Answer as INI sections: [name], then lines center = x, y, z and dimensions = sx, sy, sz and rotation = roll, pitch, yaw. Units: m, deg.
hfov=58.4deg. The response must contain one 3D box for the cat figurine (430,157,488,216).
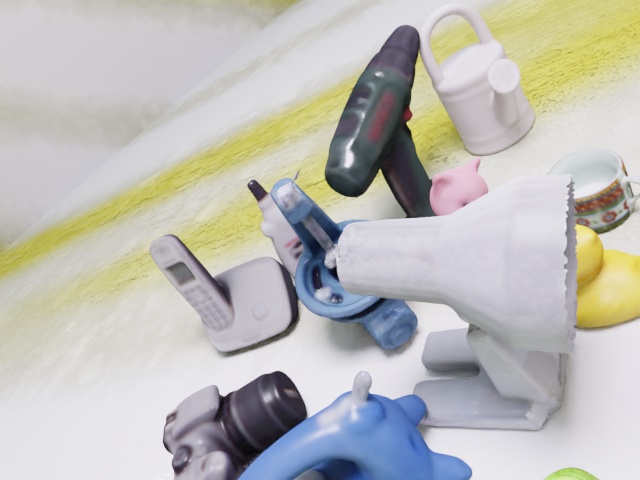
[cat figurine]
center = 0.140, -0.027, 0.633
dimensions = 0.127, 0.118, 0.067
rotation = -34, 30, 10

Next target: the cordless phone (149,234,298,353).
[cordless phone]
center = -0.125, 0.054, 0.750
dimensions = 0.147, 0.185, 0.094
rotation = -25, 33, 24

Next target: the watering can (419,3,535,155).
[watering can]
center = 0.200, -0.213, 0.739
dimensions = 0.101, 0.194, 0.172
rotation = -50, 31, -17

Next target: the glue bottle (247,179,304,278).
[glue bottle]
center = -0.042, -0.015, 0.762
dimensions = 0.078, 0.173, 0.037
rotation = -39, 30, 1

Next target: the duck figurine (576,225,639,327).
[duck figurine]
center = 0.232, 0.023, 0.495
dimensions = 0.104, 0.086, 0.077
rotation = -10, 41, 41

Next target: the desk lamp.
[desk lamp]
center = 0.121, 0.056, 0.445
dimensions = 0.202, 0.214, 0.118
rotation = -14, 39, 37

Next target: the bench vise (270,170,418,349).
[bench vise]
center = -0.002, 0.011, 0.636
dimensions = 0.121, 0.220, 0.206
rotation = -49, 31, -15

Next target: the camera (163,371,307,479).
[camera]
center = -0.087, 0.201, 0.595
dimensions = 0.136, 0.101, 0.143
rotation = -34, 30, 9

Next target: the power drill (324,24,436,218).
[power drill]
center = 0.103, -0.117, 0.704
dimensions = 0.075, 0.209, 0.230
rotation = -1, 48, 47

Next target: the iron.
[iron]
center = -0.017, 0.215, 0.457
dimensions = 0.258, 0.142, 0.118
rotation = -39, 30, 0
